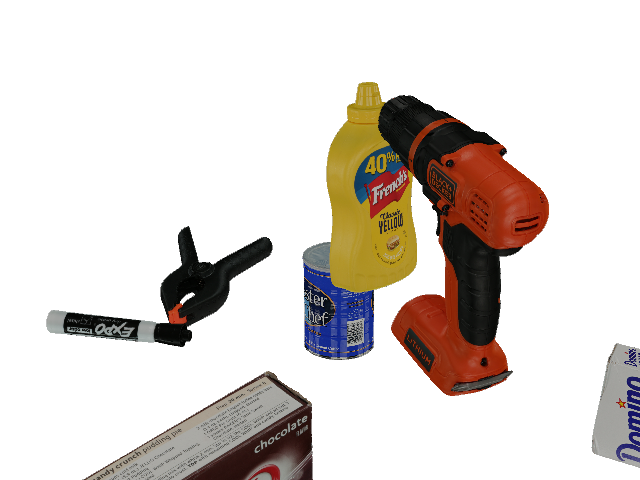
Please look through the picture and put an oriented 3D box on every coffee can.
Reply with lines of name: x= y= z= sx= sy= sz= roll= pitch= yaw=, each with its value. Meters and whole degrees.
coffee can: x=0.027 y=0.084 z=1.520 sx=0.103 sy=0.140 sz=0.103 roll=0 pitch=22 yaw=0

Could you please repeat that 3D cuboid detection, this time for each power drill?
power drill: x=0.091 y=0.003 z=0.777 sx=0.057 sy=0.188 sz=0.185 roll=-13 pitch=34 yaw=-19

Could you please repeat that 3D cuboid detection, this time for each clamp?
clamp: x=-0.126 y=0.041 z=1.245 sx=0.120 sy=0.039 sz=0.171 roll=-3 pitch=39 yaw=14

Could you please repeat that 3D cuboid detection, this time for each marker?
marker: x=-0.163 y=0.071 z=0.864 sx=0.121 sy=0.020 sz=0.020 roll=5 pitch=1 yaw=12

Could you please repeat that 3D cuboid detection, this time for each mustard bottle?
mustard bottle: x=0.048 y=-0.053 z=1.008 sx=0.096 sy=0.192 sz=0.058 roll=-19 pitch=24 yaw=-39

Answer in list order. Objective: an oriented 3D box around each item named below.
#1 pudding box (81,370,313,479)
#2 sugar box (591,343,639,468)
pudding box: x=-0.055 y=0.128 z=0.516 sx=0.113 sy=0.090 sz=0.039 roll=-30 pitch=46 yaw=-33
sugar box: x=0.317 y=0.153 z=0.870 sx=0.176 sy=0.093 sz=0.048 roll=12 pitch=24 yaw=20
